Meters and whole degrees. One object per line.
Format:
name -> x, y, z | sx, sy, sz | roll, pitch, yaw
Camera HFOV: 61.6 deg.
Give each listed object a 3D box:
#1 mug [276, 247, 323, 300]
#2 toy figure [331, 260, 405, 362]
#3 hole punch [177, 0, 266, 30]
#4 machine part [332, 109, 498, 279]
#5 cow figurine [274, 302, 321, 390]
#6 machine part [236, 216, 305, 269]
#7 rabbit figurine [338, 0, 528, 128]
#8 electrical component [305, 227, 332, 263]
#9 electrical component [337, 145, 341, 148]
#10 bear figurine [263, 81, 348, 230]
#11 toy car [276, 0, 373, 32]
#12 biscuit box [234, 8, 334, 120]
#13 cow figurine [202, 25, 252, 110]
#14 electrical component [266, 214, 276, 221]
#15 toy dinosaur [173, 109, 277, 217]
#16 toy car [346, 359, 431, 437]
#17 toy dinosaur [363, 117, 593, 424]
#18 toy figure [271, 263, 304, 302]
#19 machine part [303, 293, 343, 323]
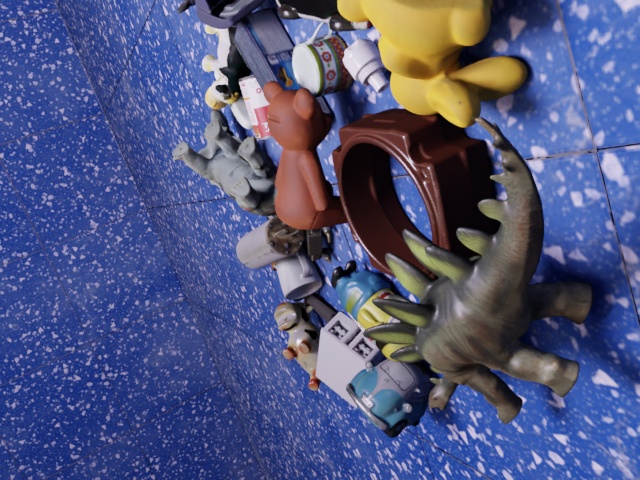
mug -> -0.051, 0.052, 1.082 | 0.109, 0.081, 0.107 | 103, 145, -62
toy figure -> 0.091, 0.110, 0.841 | 0.180, 0.082, 0.089 | 41, 159, 34
hole punch -> -0.127, -0.360, 0.774 | 0.092, 0.142, 0.116 | 45, 170, -16
machine part -> 0.105, -0.049, 0.641 | 0.201, 0.087, 0.201 | 23, 135, 57
cow figurine -> -0.027, 0.213, 1.163 | 0.085, 0.127, 0.194 | -30, 104, 27
machine part -> -0.097, 0.007, 1.020 | 0.243, 0.079, 0.079 | -26, 90, 61
rabbit figurine -> 0.111, -0.179, 0.502 | 0.162, 0.122, 0.173 | 44, 165, 20
electrical component -> -0.002, -0.004, 0.971 | 0.078, 0.045, 0.102 | -98, 5, -51
electrical component -> 0.049, -0.116, 0.772 | 0.094, 0.021, 0.063 | -10, 104, 67
bear figurine -> -0.012, -0.118, 0.742 | 0.120, 0.132, 0.195 | 22, 120, 47
toy car -> 0.003, -0.299, 0.644 | 0.202, 0.056, 0.073 | 36, 138, 46
biscuit box -> -0.057, -0.247, 0.815 | 0.202, 0.059, 0.063 | 62, 156, 8
cow figurine -> -0.149, -0.294, 0.925 | 0.098, 0.068, 0.167 | 35, 130, 27
electrical component -> -0.081, -0.050, 1.083 | 0.119, 0.048, 0.074 | 44, 149, 36
toy dinosaur -> -0.133, -0.114, 1.006 | 0.405, 0.131, 0.192 | 42, -176, 34
toy car -> 0.127, 0.236, 0.850 | 0.109, 0.161, 0.103 | 46, 109, 36
toy dinosaur -> 0.150, 0.074, 0.525 | 0.199, 0.105, 0.470 | 17, 144, 8
toy figure -> -0.076, 0.062, 1.171 | 0.154, 0.064, 0.057 | 58, -166, 25
machine part -> 0.017, 0.157, 1.098 | 0.139, 0.039, 0.084 | 39, 154, 42
